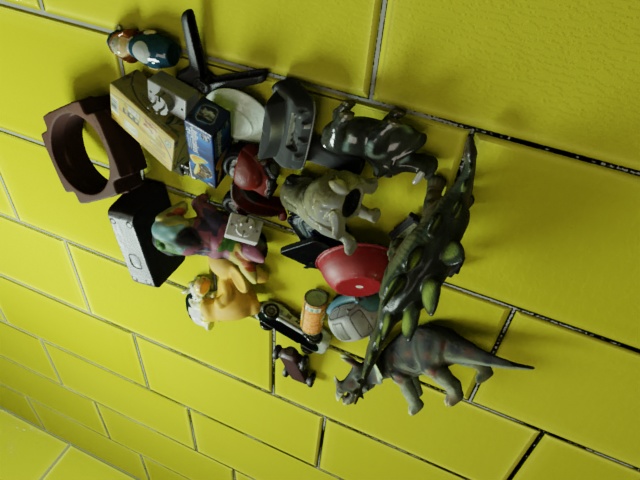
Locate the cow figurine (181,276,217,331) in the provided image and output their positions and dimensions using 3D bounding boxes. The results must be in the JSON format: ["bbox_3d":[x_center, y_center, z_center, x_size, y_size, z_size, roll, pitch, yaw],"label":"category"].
[{"bbox_3d":[-0.308,0.148,1.368,0.098,0.068,0.167,19,134,23],"label":"cow figurine"}]

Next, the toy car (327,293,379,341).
[{"bbox_3d":[0.071,0.161,1.121,0.162,0.103,0.109,-22,102,41],"label":"toy car"}]

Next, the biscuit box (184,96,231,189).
[{"bbox_3d":[-0.201,-0.171,0.977,0.059,0.063,0.202,30,158,4],"label":"biscuit box"}]

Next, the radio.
[{"bbox_3d":[-0.391,-0.010,1.226,0.073,0.131,0.229,11,132,19],"label":"radio"}]

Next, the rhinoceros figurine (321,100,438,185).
[{"bbox_3d":[0.096,-0.148,0.842,0.190,0.073,0.112,17,120,-5],"label":"rhinoceros figurine"}]

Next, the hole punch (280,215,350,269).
[{"bbox_3d":[-0.002,-0.003,1.052,0.142,0.092,0.115,-20,143,36],"label":"hole punch"}]

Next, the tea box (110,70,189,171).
[{"bbox_3d":[-0.311,-0.224,1.009,0.170,0.068,0.098,42,146,6],"label":"tea box"}]

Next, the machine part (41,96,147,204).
[{"bbox_3d":[-0.469,-0.186,1.119,0.201,0.087,0.201,-8,106,34],"label":"machine part"}]

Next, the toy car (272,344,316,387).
[{"bbox_3d":[-0.061,0.318,1.364,0.089,0.053,0.202,14,152,18],"label":"toy car"}]

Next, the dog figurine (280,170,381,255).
[{"bbox_3d":[-0.009,-0.080,0.920,0.191,0.121,0.172,29,151,28],"label":"dog figurine"}]

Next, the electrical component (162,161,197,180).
[{"bbox_3d":[-0.292,-0.170,1.094,0.102,0.045,0.078,27,165,11],"label":"electrical component"}]

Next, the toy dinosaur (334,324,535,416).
[{"bbox_3d":[0.214,0.242,1.112,0.405,0.131,0.192,-31,93,32],"label":"toy dinosaur"}]

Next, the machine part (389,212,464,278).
[{"bbox_3d":[0.196,0.014,0.975,0.139,0.039,0.084,39,128,-3],"label":"machine part"}]

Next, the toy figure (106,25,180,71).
[{"bbox_3d":[-0.322,-0.342,0.951,0.155,0.058,0.064,16,95,19],"label":"toy figure"}]

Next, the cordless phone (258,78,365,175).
[{"bbox_3d":[-0.005,-0.177,0.907,0.184,0.089,0.146,17,134,1],"label":"cordless phone"}]

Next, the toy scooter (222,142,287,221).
[{"bbox_3d":[-0.118,-0.098,1.032,0.135,0.075,0.183,26,139,9],"label":"toy scooter"}]

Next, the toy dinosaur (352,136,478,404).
[{"bbox_3d":[0.151,0.057,0.868,0.105,0.198,0.470,22,115,7],"label":"toy dinosaur"}]

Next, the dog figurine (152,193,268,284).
[{"bbox_3d":[-0.216,0.011,1.118,0.219,0.191,0.108,38,132,18],"label":"dog figurine"}]

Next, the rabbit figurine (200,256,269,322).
[{"bbox_3d":[-0.206,0.095,1.228,0.163,0.122,0.173,-1,107,39],"label":"rabbit figurine"}]

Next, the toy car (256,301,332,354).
[{"bbox_3d":[-0.068,0.208,1.286,0.202,0.056,0.073,29,143,7],"label":"toy car"}]
